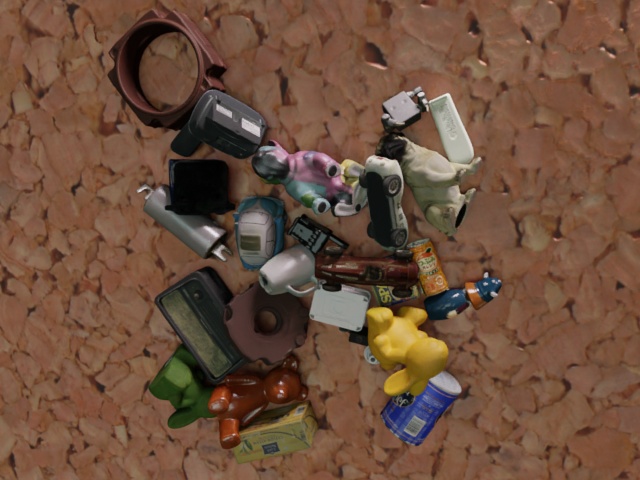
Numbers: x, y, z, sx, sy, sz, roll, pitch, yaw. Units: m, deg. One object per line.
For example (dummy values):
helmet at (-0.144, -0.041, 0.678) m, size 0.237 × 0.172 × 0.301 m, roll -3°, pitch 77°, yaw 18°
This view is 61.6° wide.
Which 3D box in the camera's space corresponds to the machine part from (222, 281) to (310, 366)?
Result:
machine part at (-0.110, 0.168, 1.102) m, size 0.179 × 0.056 × 0.179 m, roll 3°, pitch 77°, yaw -15°

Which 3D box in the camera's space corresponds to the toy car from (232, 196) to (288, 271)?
toy car at (-0.130, -0.008, 1.095) m, size 0.109 × 0.103 × 0.161 m, roll 6°, pitch 98°, yaw 11°

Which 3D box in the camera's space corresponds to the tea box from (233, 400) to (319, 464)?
tea box at (-0.098, 0.412, 1.156) m, size 0.170 × 0.098 × 0.068 m, roll -18°, pitch 94°, yaw 14°

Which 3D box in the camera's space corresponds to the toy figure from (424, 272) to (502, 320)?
toy figure at (0.282, 0.113, 1.057) m, size 0.154 × 0.057 × 0.064 m, roll -21°, pitch 72°, yaw 16°

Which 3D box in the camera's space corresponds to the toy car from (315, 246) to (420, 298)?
toy car at (0.089, 0.060, 1.029) m, size 0.202 × 0.053 × 0.089 m, roll 4°, pitch 101°, yaw 5°

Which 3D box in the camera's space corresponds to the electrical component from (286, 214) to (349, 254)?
electrical component at (-0.002, -0.003, 1.087) m, size 0.119 × 0.075 × 0.047 m, roll 33°, pitch 102°, yaw 1°

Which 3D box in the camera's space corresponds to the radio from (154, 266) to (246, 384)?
radio at (-0.234, 0.178, 1.157) m, size 0.131 × 0.073 × 0.229 m, roll -35°, pitch 92°, yaw 14°

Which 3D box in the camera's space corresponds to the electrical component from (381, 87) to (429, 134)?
electrical component at (0.160, -0.245, 1.014) m, size 0.102 × 0.045 × 0.078 m, roll -26°, pitch 67°, yaw 2°

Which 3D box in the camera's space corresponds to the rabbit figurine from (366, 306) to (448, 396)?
rabbit figurine at (0.162, 0.209, 0.996) m, size 0.122 × 0.173 × 0.162 m, roll 12°, pitch 90°, yaw -32°

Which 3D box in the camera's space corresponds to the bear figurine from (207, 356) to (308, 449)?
bear figurine at (-0.122, 0.330, 1.116) m, size 0.196 × 0.132 × 0.120 m, roll -13°, pitch 104°, yaw -4°

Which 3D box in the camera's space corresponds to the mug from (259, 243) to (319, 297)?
mug at (-0.062, 0.073, 1.074) m, size 0.110 × 0.107 × 0.080 m, roll 51°, pitch 148°, yaw 23°

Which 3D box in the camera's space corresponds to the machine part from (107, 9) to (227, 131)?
machine part at (-0.309, -0.340, 1.085) m, size 0.201 × 0.087 × 0.201 m, roll -37°, pitch 91°, yaw 15°

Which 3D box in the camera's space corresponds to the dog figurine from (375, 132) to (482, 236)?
dog figurine at (0.191, -0.107, 1.034) m, size 0.191 × 0.121 × 0.172 m, roll 22°, pitch 114°, yaw 29°

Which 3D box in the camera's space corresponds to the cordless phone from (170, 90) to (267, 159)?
cordless phone at (-0.212, -0.204, 1.095) m, size 0.146 × 0.089 × 0.184 m, roll 24°, pitch 141°, yaw -33°

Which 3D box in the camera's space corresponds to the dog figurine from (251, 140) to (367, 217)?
dog figurine at (-0.028, -0.130, 1.062) m, size 0.219 × 0.191 × 0.108 m, roll 28°, pitch 109°, yaw 40°

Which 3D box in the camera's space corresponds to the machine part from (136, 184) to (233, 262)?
machine part at (-0.282, -0.039, 1.132) m, size 0.243 × 0.079 × 0.079 m, roll 38°, pitch 104°, yaw 4°

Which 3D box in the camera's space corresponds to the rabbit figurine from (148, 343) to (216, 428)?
rabbit figurine at (-0.282, 0.341, 1.175) m, size 0.170 × 0.121 × 0.159 m, roll 36°, pitch 107°, yaw -12°

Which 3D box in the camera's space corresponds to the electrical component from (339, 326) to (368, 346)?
electrical component at (0.083, 0.196, 1.105) m, size 0.094 × 0.063 × 0.021 m, roll 14°, pitch 102°, yaw 9°

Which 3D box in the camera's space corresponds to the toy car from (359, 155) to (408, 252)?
toy car at (0.125, -0.065, 1.027) m, size 0.074 × 0.056 × 0.201 m, roll 21°, pitch 136°, yaw 41°

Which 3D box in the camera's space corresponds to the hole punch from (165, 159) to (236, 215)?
hole punch at (-0.249, -0.111, 1.093) m, size 0.142 × 0.092 × 0.115 m, roll -4°, pitch 109°, yaw -26°
